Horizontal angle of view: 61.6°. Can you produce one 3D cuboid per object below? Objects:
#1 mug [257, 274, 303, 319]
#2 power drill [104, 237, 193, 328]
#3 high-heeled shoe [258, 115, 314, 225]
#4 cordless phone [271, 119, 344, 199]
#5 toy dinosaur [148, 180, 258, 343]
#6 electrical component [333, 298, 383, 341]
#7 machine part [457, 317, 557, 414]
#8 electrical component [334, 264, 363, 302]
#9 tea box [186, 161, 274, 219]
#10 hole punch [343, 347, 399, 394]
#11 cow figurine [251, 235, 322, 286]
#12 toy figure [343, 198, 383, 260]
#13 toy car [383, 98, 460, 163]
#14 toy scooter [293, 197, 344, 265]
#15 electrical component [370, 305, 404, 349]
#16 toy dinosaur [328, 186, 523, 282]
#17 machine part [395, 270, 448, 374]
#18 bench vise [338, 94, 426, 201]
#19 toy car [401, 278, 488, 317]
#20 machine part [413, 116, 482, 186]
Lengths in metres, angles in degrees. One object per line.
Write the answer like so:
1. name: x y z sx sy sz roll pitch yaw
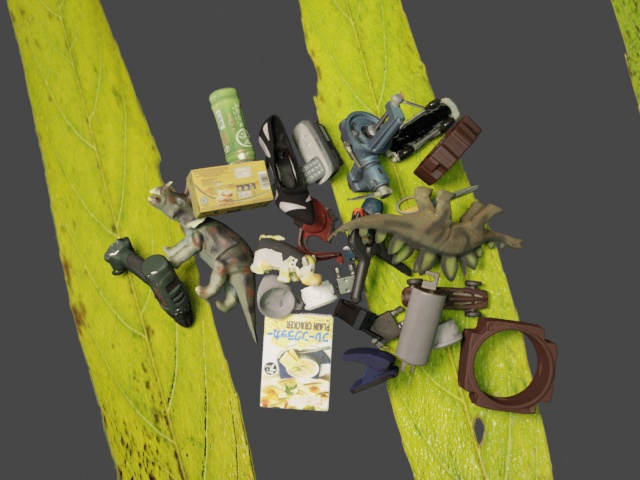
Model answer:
1. mug: -0.094 0.122 1.236 0.109 0.107 0.080 13 108 -18
2. power drill: -0.388 0.095 1.227 0.207 0.231 0.086 36 61 24
3. high-heeled shoe: -0.064 -0.157 1.182 0.086 0.145 0.249 -17 53 -33
4. cordless phone: -0.051 -0.183 1.268 0.184 0.089 0.146 -29 87 19
5. toy dinosaur: -0.231 0.034 1.245 0.405 0.131 0.192 44 90 -3
6. electrical component: 0.096 0.181 1.223 0.119 0.074 0.047 25 90 33
7. machine part: 0.426 0.284 1.225 0.202 0.087 0.201 8 88 3
8. electrical component: 0.068 0.105 1.274 0.063 0.021 0.094 -14 88 2
9. tea box: -0.199 -0.112 1.186 0.170 0.068 0.098 -10 83 -23
10. hole punch: 0.115 0.280 1.216 0.116 0.142 0.092 -21 80 9
11. cow figurine: -0.067 0.046 1.201 0.168 0.068 0.098 14 94 17
12. toy figure: 0.103 -0.023 1.257 0.064 0.058 0.154 21 86 -18
13. toy car: 0.235 -0.258 1.266 0.202 0.056 0.073 -34 82 3
14. toy scooter: -0.003 -0.004 1.254 0.135 0.075 0.183 11 92 3
15. electrical component: 0.162 0.208 1.255 0.102 0.045 0.078 -24 89 0
16. toy dinosaur: 0.250 -0.016 1.203 0.471 0.105 0.198 12 92 -15
17. machine part: 0.223 0.184 1.184 0.079 0.079 0.243 13 102 2
18. bench vise: 0.124 -0.215 1.191 0.129 0.240 0.224 2 59 -27
19. toy car: 0.292 0.135 1.252 0.202 0.053 0.089 2 85 3
20. machine part: 0.286 -0.197 1.208 0.056 0.179 0.179 42 90 1
